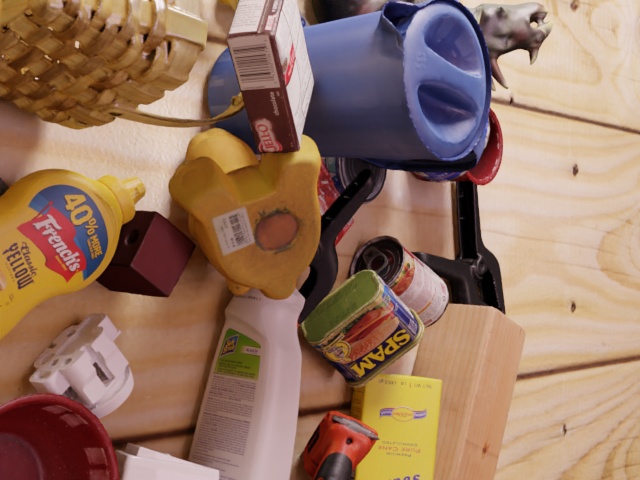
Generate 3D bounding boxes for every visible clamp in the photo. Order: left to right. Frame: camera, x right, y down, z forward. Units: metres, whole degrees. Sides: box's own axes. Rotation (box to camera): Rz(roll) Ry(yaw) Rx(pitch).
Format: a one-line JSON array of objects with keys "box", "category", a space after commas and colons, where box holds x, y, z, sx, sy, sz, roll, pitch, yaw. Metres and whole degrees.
[{"box": [-0.007, 0.001, 1.031, 0.120, 0.039, 0.171, -3, 115, -9], "category": "clamp"}, {"box": [0.183, 0.022, 1.298, 0.210, 0.036, 0.164, 53, 53, -39], "category": "clamp"}]

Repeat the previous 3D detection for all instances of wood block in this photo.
[{"box": [0.162, 0.186, 1.237, 0.090, 0.090, 0.206, 34, 65, -46], "category": "wood block"}]

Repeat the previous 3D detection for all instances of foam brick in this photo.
[{"box": [-0.153, 0.010, 0.872, 0.051, 0.078, 0.053, 47, 57, -41], "category": "foam brick"}]

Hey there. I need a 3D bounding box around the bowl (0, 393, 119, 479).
[{"box": [-0.230, 0.193, 0.803, 0.161, 0.055, 0.162, -2, 93, -50], "category": "bowl"}]

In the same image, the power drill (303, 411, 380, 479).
[{"box": [-0.010, 0.272, 1.018, 0.057, 0.185, 0.187, 26, 49, -5], "category": "power drill"}]

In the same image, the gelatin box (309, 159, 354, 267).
[{"box": [-0.009, -0.027, 1.076, 0.073, 0.030, 0.089, -51, 127, -35], "category": "gelatin box"}]

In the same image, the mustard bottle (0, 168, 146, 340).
[{"box": [-0.210, 0.001, 0.802, 0.191, 0.058, 0.096, -34, 118, -35], "category": "mustard bottle"}]

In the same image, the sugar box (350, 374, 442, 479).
[{"box": [0.075, 0.233, 1.145, 0.093, 0.048, 0.176, 7, 82, -18], "category": "sugar box"}]

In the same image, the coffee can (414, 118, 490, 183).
[{"box": [0.093, -0.128, 1.085, 0.140, 0.103, 0.103, 23, 73, -46], "category": "coffee can"}]

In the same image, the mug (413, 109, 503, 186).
[{"box": [0.144, -0.110, 1.214, 0.117, 0.082, 0.093, 15, 80, -49], "category": "mug"}]

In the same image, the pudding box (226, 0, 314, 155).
[{"box": [-0.035, -0.136, 0.817, 0.113, 0.039, 0.090, 79, 14, -45], "category": "pudding box"}]

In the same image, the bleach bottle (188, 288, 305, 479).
[{"box": [-0.057, 0.135, 0.968, 0.068, 0.103, 0.251, 25, 74, -50], "category": "bleach bottle"}]

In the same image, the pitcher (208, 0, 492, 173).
[{"box": [0.024, -0.126, 0.948, 0.144, 0.243, 0.149, -14, 102, -49], "category": "pitcher"}]

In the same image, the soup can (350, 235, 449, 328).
[{"box": [0.088, 0.048, 1.164, 0.102, 0.069, 0.068, 38, 63, -44], "category": "soup can"}]

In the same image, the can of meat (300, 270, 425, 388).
[{"box": [0.042, 0.089, 1.092, 0.102, 0.057, 0.083, -38, 127, 7], "category": "can of meat"}]

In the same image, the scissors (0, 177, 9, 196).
[{"box": [-0.250, -0.071, 0.804, 0.201, 0.016, 0.096, 42, 60, -42], "category": "scissors"}]

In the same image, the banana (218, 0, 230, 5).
[{"box": [-0.106, -0.282, 0.939, 0.069, 0.037, 0.197, -36, 110, -17], "category": "banana"}]

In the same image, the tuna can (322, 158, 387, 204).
[{"box": [0.034, -0.079, 1.122, 0.085, 0.034, 0.086, -2, 92, -50], "category": "tuna can"}]
